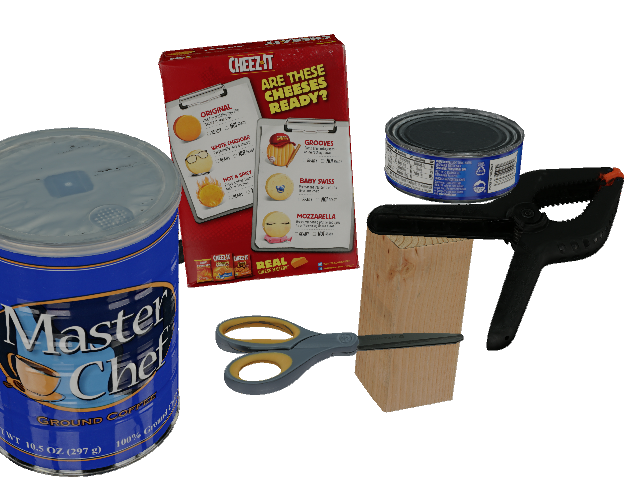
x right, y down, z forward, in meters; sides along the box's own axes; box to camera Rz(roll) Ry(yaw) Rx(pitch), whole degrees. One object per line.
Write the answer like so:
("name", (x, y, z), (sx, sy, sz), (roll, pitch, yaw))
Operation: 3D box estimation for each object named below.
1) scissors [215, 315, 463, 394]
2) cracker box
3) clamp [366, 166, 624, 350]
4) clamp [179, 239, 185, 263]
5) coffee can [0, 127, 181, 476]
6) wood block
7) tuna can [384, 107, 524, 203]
("scissors", (0.010, 0.094, 0.853), (0.202, 0.016, 0.096), (6, 35, 10))
("cracker box", (-0.054, -0.073, 0.984), (0.164, 0.214, 0.072), (-6, 20, -5))
("clamp", (0.164, -0.001, 0.843), (0.209, 0.036, 0.165), (-19, 49, -17))
("clamp", (-0.213, 0.033, 1.175), (0.120, 0.039, 0.171), (-4, 27, 29))
("coffee can", (-0.120, 0.030, 0.525), (0.103, 0.140, 0.103), (3, 34, -3))
("wood block", (0.101, 0.077, 1.195), (0.090, 0.206, 0.090), (-7, 28, -20))
("tuna can", (0.083, -0.054, 0.666), (0.086, 0.034, 0.086), (0, 25, 0))
